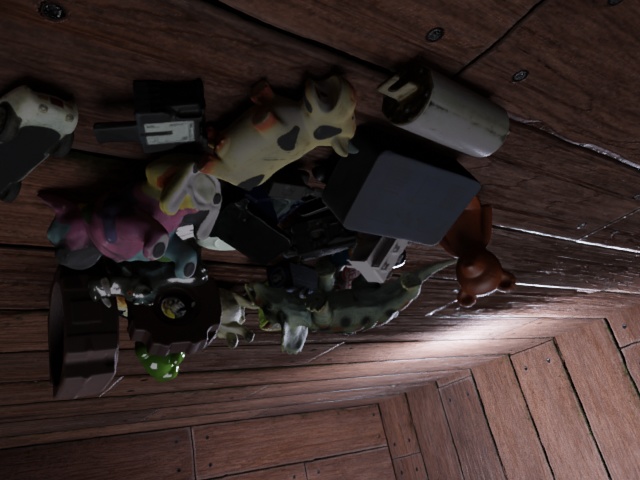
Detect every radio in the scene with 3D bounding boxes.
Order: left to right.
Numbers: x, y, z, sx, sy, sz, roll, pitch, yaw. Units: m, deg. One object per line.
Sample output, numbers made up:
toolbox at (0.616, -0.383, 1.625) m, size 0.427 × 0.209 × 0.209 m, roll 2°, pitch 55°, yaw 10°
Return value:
radio at (0.122, -0.071, 0.797) m, size 0.229 × 0.073 × 0.131 m, roll 10°, pitch 122°, yaw -39°

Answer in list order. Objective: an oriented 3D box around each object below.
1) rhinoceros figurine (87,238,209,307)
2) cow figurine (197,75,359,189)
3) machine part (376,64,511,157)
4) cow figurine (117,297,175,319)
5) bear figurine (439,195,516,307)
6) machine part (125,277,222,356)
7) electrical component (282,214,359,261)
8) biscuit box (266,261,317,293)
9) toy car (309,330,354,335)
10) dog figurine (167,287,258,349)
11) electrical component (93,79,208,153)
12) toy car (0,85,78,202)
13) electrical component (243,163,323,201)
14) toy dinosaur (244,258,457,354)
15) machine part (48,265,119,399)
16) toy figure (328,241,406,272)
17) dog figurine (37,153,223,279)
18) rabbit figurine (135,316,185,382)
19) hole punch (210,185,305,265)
rhinoceros figurine at (-0.281, 0.056, 0.882) m, size 0.190 × 0.112 × 0.073 m, roll -8°, pitch 159°, yaw -29°
cow figurine at (-0.039, -0.126, 0.642) m, size 0.195 × 0.085 × 0.127 m, roll -29°, pitch 145°, yaw 27°
machine part at (0.162, -0.159, 0.679) m, size 0.243 × 0.079 × 0.079 m, roll 8°, pitch 148°, yaw -40°
cow figurine at (-0.363, 0.121, 1.038) m, size 0.098 × 0.068 × 0.167 m, roll -15°, pitch 155°, yaw 19°
bear figurine at (0.251, 0.008, 0.939) m, size 0.120 × 0.196 × 0.131 m, roll -23°, pitch 153°, yaw 28°
machine part at (-0.261, 0.121, 0.963) m, size 0.179 × 0.179 × 0.056 m, roll 0°, pitch 150°, yaw -27°
electrical component at (-0.002, -0.003, 0.924) m, size 0.134 × 0.058 × 0.115 m, roll -14°, pitch 171°, yaw 2°
biscuit box at (-0.026, 0.097, 1.153) m, size 0.059 × 0.063 × 0.202 m, roll -27°, pitch 152°, yaw 29°
toy car at (0.033, 0.158, 1.288) m, size 0.162 × 0.109 × 0.102 m, roll 4°, pitch 129°, yaw -10°
dog figurine at (-0.240, 0.141, 1.124) m, size 0.190 × 0.121 × 0.172 m, roll 24°, pitch 149°, yaw -26°
electrical component at (-0.185, -0.134, 0.594) m, size 0.119 × 0.048 × 0.074 m, roll -8°, pitch 155°, yaw -10°
toy car at (-0.343, -0.098, 0.588) m, size 0.202 × 0.056 × 0.073 m, roll -26°, pitch 159°, yaw 30°
electrical component at (-0.056, -0.081, 0.755) m, size 0.102 × 0.078 × 0.045 m, roll 1°, pitch 132°, yaw -34°
toy dinosaur at (0.065, 0.122, 1.029) m, size 0.405 × 0.131 × 0.192 m, roll -3°, pitch 143°, yaw -12°
machine part at (-0.409, 0.157, 0.923) m, size 0.087 × 0.201 × 0.201 m, roll 2°, pitch 151°, yaw -35°
toy figure at (0.093, 0.028, 1.067) m, size 0.154 × 0.064 × 0.057 m, roll 1°, pitch 117°, yaw -19°
dog figurine at (-0.259, -0.041, 0.708) m, size 0.219 × 0.191 × 0.108 m, roll 16°, pitch 168°, yaw 22°
rabbit figurine at (-0.341, 0.227, 1.258) m, size 0.170 × 0.121 × 0.159 m, roll -27°, pitch 151°, yaw -12°
hole punch at (-0.096, -0.037, 0.818) m, size 0.115 × 0.092 × 0.142 m, roll 33°, pitch 147°, yaw -18°
